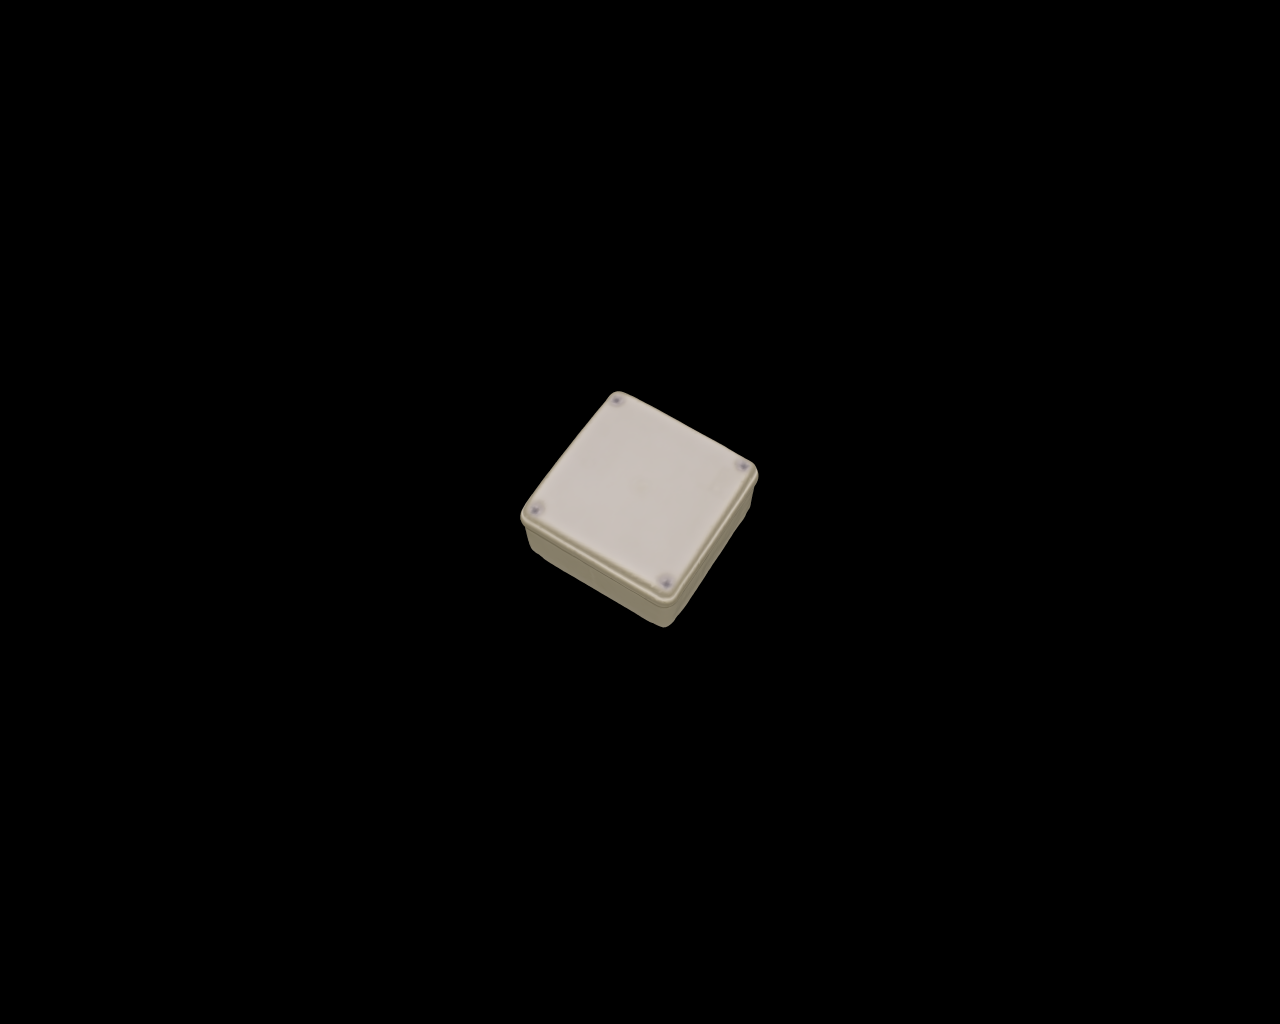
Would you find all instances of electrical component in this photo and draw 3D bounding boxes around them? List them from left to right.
[{"bbox_3d":[0.001,-0.003,0.650,0.109,0.109,0.056,30,-23,14],"label":"electrical component"}]
